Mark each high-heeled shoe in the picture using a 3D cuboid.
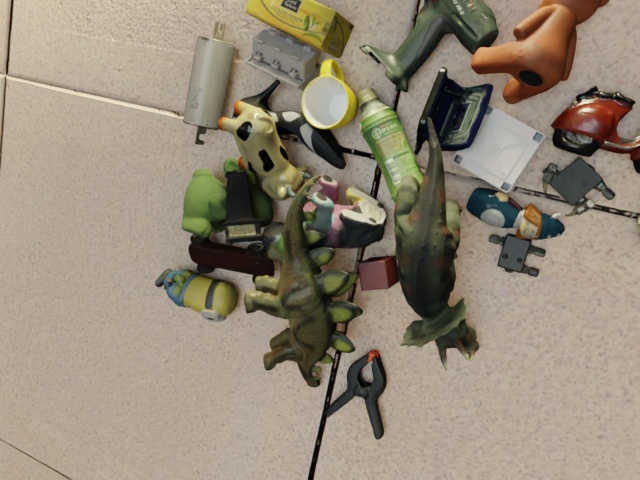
[{"bbox_3d":[-0.069,-0.189,1.019,0.145,0.086,0.249,-45,73,23],"label":"high-heeled shoe"}]

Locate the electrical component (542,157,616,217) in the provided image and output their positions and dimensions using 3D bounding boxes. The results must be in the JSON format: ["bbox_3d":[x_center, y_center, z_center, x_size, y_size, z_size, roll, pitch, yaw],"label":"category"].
[{"bbox_3d":[0.400,-0.085,0.847,0.078,0.045,0.102,-40,81,24],"label":"electrical component"}]

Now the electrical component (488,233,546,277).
[{"bbox_3d":[0.327,0.024,0.906,0.094,0.021,0.063,19,105,20],"label":"electrical component"}]

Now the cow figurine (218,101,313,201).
[{"bbox_3d":[-0.092,-0.152,0.984,0.127,0.085,0.194,21,147,36],"label":"cow figurine"}]

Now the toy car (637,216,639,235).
[{"bbox_3d":[0.573,-0.035,0.775,0.202,0.056,0.073,-19,83,23],"label":"toy car"}]

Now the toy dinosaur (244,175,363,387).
[{"bbox_3d":[-0.027,0.103,0.964,0.199,0.105,0.470,-5,123,9],"label":"toy dinosaur"}]

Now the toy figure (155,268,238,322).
[{"bbox_3d":[-0.260,0.109,1.141,0.180,0.082,0.089,25,108,21],"label":"toy figure"}]

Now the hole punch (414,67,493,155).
[{"bbox_3d":[0.213,-0.202,0.869,0.092,0.116,0.142,19,90,6],"label":"hole punch"}]

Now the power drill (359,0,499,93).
[{"bbox_3d":[0.166,-0.369,0.900,0.207,0.086,0.232,-41,78,16],"label":"power drill"}]

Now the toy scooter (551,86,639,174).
[{"bbox_3d":[0.450,-0.178,0.798,0.184,0.075,0.135,21,104,17],"label":"toy scooter"}]

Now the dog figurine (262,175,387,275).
[{"bbox_3d":[-0.002,-0.003,0.999,0.191,0.108,0.219,25,127,-12],"label":"dog figurine"}]

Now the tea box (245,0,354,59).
[{"bbox_3d":[-0.036,-0.397,0.967,0.170,0.098,0.068,32,108,18],"label":"tea box"}]

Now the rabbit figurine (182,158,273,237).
[{"bbox_3d":[-0.171,-0.078,1.073,0.170,0.121,0.159,7,90,11],"label":"rabbit figurine"}]

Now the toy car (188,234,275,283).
[{"bbox_3d":[-0.181,0.036,1.106,0.202,0.053,0.089,8,122,21],"label":"toy car"}]

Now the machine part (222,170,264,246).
[{"bbox_3d":[-0.148,-0.062,0.999,0.084,0.039,0.138,-9,89,8],"label":"machine part"}]

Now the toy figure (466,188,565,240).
[{"bbox_3d":[0.320,-0.037,0.882,0.155,0.064,0.058,27,83,22],"label":"toy figure"}]

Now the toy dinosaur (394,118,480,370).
[{"bbox_3d":[0.172,0.032,0.851,0.131,0.192,0.404,-8,125,13],"label":"toy dinosaur"}]

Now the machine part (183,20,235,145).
[{"bbox_3d":[-0.222,-0.309,1.068,0.079,0.079,0.243,19,103,20],"label":"machine part"}]

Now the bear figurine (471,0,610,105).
[{"bbox_3d":[0.341,-0.323,0.817,0.132,0.120,0.196,7,70,63],"label":"bear figurine"}]
